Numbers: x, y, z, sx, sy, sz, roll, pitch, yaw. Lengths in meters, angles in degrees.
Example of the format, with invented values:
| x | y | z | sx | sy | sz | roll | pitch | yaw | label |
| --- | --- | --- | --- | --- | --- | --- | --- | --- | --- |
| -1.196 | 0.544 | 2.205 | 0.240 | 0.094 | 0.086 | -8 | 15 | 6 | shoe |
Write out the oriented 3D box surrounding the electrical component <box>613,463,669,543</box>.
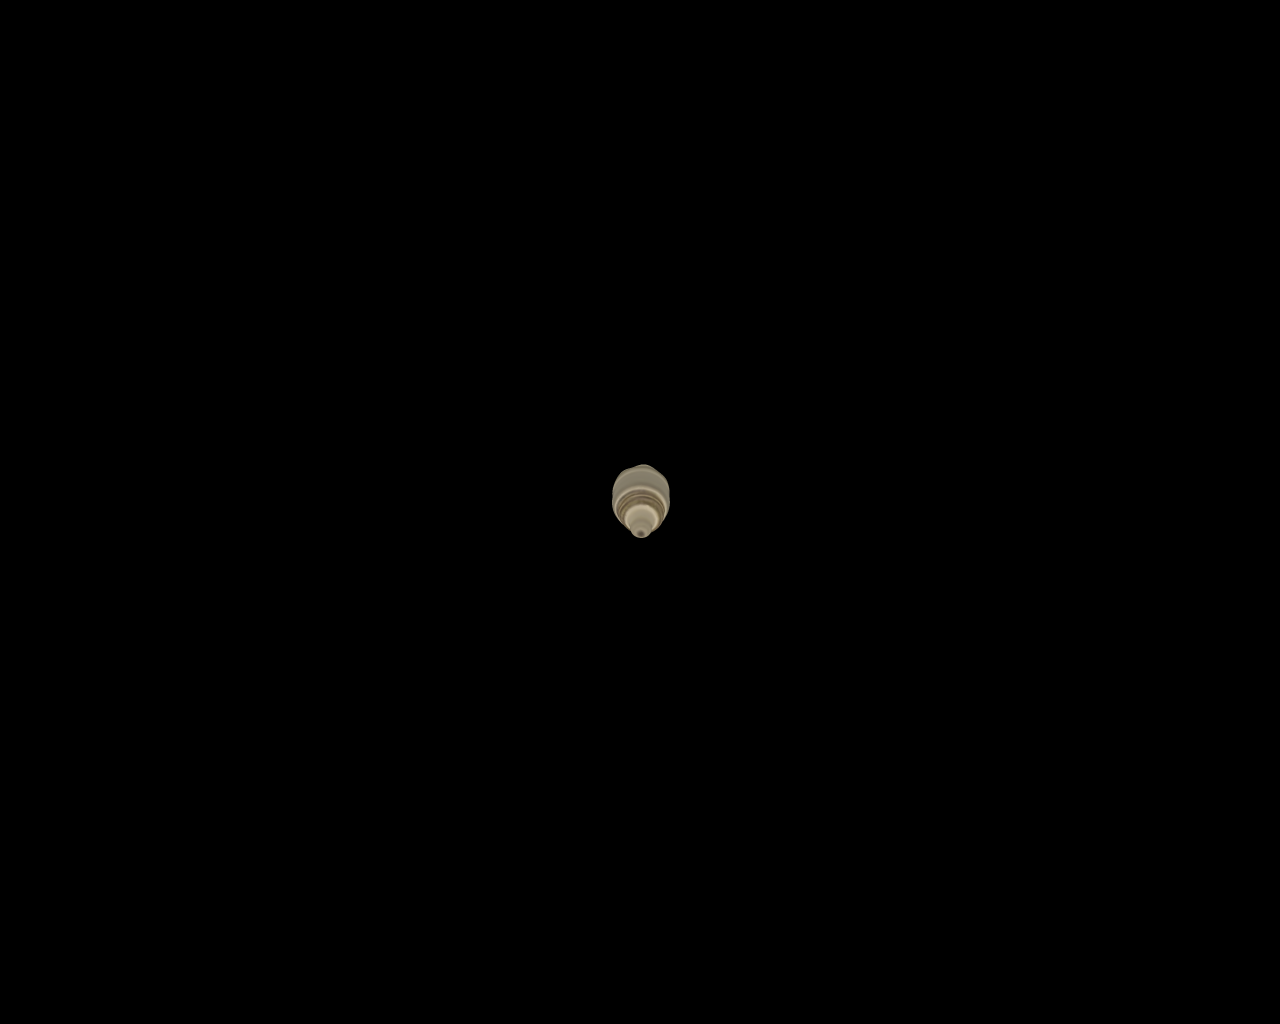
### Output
| x | y | z | sx | sy | sz | roll | pitch | yaw | label |
| --- | --- | --- | --- | --- | --- | --- | --- | --- | --- |
| 0.001 | -0.003 | 0.650 | 0.035 | 0.035 | 0.061 | 0 | 31 | 0 | electrical component |
